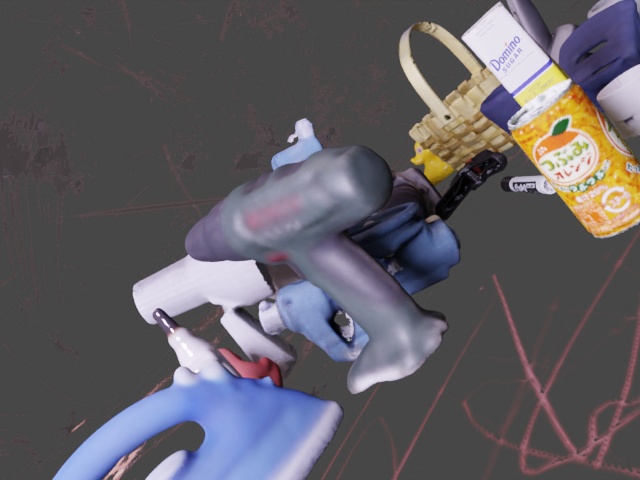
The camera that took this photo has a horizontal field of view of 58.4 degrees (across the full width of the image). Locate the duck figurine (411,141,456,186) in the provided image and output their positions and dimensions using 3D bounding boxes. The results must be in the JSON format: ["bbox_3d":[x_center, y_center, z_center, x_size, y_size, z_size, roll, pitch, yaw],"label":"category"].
[{"bbox_3d":[0.219,-0.162,1.073,0.104,0.086,0.077,-40,6,12],"label":"duck figurine"}]

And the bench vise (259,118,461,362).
[{"bbox_3d":[0.009,0.001,0.576,0.208,0.220,0.121,-43,6,-16],"label":"bench vise"}]

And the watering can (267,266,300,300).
[{"bbox_3d":[-0.054,0.028,0.912,0.173,0.194,0.101,-43,6,-14],"label":"watering can"}]

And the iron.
[{"bbox_3d":[-0.112,0.179,0.440,0.259,0.141,0.118,-44,6,-21],"label":"iron"}]

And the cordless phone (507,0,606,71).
[{"bbox_3d":[0.345,-0.315,0.888,0.094,0.185,0.147,-40,6,16],"label":"cordless phone"}]

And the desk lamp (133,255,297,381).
[{"bbox_3d":[-0.123,0.098,0.747,0.203,0.213,0.118,-41,6,1],"label":"desk lamp"}]

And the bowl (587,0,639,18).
[{"bbox_3d":[0.490,-0.364,0.846,0.167,0.075,0.167,-41,6,6],"label":"bowl"}]

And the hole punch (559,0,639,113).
[{"bbox_3d":[0.332,-0.210,0.667,0.101,0.091,0.108,-46,7,-36],"label":"hole punch"}]

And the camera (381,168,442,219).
[{"bbox_3d":[0.106,-0.045,0.866,0.143,0.101,0.137,-40,6,14],"label":"camera"}]

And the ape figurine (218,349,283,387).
[{"bbox_3d":[-0.091,0.162,0.667,0.078,0.092,0.076,-40,6,8],"label":"ape figurine"}]

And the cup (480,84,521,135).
[{"bbox_3d":[0.269,-0.168,0.740,0.091,0.095,0.118,-39,6,22],"label":"cup"}]

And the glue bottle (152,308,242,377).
[{"bbox_3d":[-0.096,0.130,0.539,0.037,0.173,0.078,-43,6,-17],"label":"glue bottle"}]

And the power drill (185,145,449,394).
[{"bbox_3d":[-0.001,0.028,0.495,0.229,0.208,0.076,-36,8,43],"label":"power drill"}]
